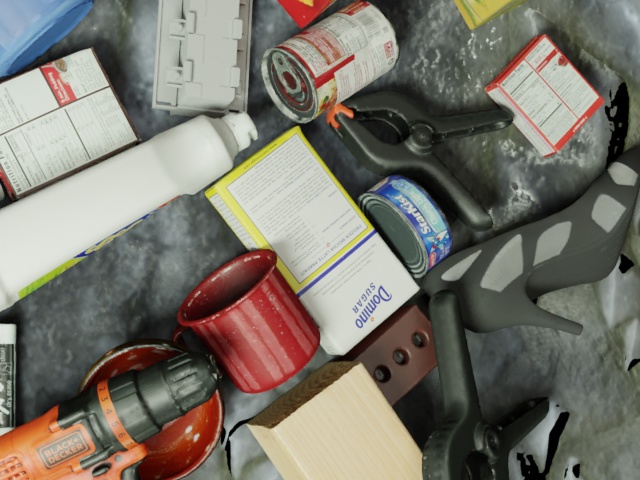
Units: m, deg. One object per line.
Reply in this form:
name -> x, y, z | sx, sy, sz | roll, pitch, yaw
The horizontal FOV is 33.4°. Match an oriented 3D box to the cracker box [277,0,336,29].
cracker box -> -0.024, -0.311, 0.900 | 0.213, 0.072, 0.164 | 48, 57, -6

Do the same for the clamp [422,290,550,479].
clamp -> 0.129, 0.164, 0.852 | 0.164, 0.036, 0.210 | 40, 46, -31

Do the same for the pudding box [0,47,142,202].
pudding box -> -0.212, -0.091, 0.848 | 0.113, 0.039, 0.090 | -27, 92, -17

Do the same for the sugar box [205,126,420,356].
sugar box -> -0.006, 0.001, 0.896 | 0.093, 0.048, 0.176 | -38, 98, -18

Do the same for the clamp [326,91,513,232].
clamp -> 0.088, -0.074, 0.935 | 0.171, 0.039, 0.120 | 9, 63, -11

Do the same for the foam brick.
foam brick -> 0.060, 0.099, 0.899 | 0.078, 0.051, 0.053 | -41, 95, -18

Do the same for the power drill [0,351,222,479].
power drill -> -0.127, 0.189, 0.773 | 0.184, 0.057, 0.187 | -25, 99, 2

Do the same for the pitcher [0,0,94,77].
pitcher -> -0.276, -0.253, 0.804 | 0.243, 0.149, 0.144 | 50, 35, -9

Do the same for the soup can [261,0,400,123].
soup can -> 0.010, -0.152, 0.901 | 0.102, 0.069, 0.068 | -35, 94, -28

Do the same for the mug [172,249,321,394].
mug -> -0.063, 0.072, 0.848 | 0.117, 0.093, 0.081 | -27, 111, 17

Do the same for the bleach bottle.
bleach bottle -> -0.158, -0.034, 0.822 | 0.250, 0.103, 0.068 | -31, 92, -18

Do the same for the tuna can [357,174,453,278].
tuna can -> 0.071, -0.012, 0.900 | 0.033, 0.086, 0.086 | -37, 94, -20

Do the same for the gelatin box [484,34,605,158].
gelatin box -> 0.207, -0.134, 0.988 | 0.089, 0.030, 0.073 | 46, 74, -7

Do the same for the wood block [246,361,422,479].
wood block -> 0.042, 0.207, 0.859 | 0.090, 0.090, 0.206 | -35, 94, -18

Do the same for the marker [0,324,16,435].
marker -> -0.243, 0.125, 0.819 | 0.020, 0.020, 0.121 | 0, 83, -17
